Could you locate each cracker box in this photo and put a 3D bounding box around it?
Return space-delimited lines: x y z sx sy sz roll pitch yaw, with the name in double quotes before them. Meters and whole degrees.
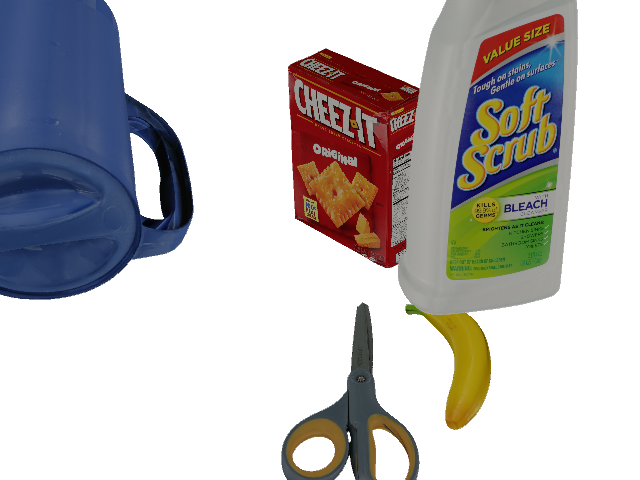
"cracker box" 0.040 -0.094 1.244 0.072 0.214 0.164 -30 44 -33

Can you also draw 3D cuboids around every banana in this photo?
"banana" 0.143 0.122 1.111 0.069 0.037 0.198 -24 32 5

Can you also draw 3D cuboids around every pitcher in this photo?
"pitcher" -0.188 -0.083 0.767 0.145 0.243 0.149 -22 -46 11

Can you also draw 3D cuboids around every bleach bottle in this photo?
"bleach bottle" 0.096 -0.083 0.614 0.102 0.251 0.068 -7 28 -9

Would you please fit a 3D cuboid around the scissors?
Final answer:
"scissors" 0.010 0.106 0.731 0.096 0.016 0.202 -6 32 -11
